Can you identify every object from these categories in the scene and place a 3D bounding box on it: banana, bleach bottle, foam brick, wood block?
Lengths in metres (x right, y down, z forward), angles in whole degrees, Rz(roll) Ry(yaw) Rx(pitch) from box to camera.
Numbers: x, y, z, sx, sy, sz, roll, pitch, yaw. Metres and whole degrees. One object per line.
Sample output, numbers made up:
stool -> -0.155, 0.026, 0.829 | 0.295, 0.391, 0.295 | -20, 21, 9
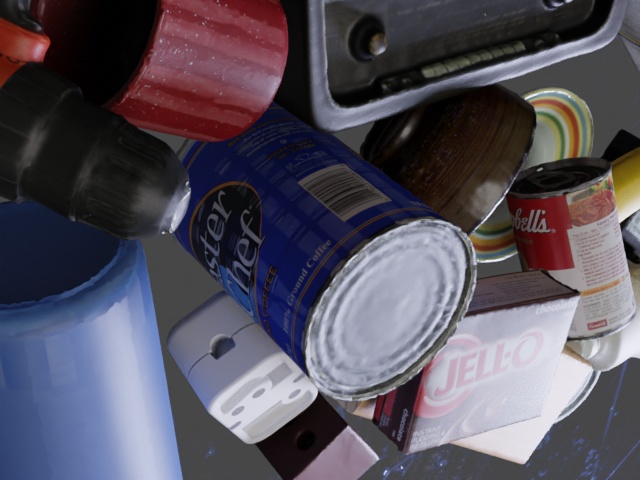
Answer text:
banana -> 0.217, -0.025, 0.734 | 0.198, 0.037, 0.069 | -41, 106, 8
bleach bottle -> 0.276, 0.053, 0.858 | 0.250, 0.068, 0.103 | -18, 128, -36
foam brick -> -0.012, 0.123, 0.680 | 0.053, 0.078, 0.051 | -43, 139, -6
wood block -> 0.081, 0.074, 0.711 | 0.205, 0.090, 0.091 | 25, 102, -46

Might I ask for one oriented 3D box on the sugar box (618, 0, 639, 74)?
sugar box -> 0.224, -0.142, 0.668 | 0.048, 0.093, 0.176 | -49, 139, 3

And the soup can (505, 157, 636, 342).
soup can -> 0.161, 0.005, 0.684 | 0.068, 0.069, 0.102 | -24, 109, -25

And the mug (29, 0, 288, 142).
mug -> -0.064, -0.099, 0.466 | 0.081, 0.093, 0.117 | 9, 109, -48

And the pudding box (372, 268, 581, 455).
pudding box -> 0.090, 0.068, 0.618 | 0.113, 0.039, 0.090 | -9, 123, -35

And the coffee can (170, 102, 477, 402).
coffee can -> -0.004, 0.001, 0.549 | 0.102, 0.140, 0.103 | -21, 131, -27

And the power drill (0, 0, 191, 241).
power drill -> -0.103, -0.110, 0.382 | 0.184, 0.057, 0.188 | 26, 99, -1

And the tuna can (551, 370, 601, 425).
tuna can -> 0.189, 0.108, 0.868 | 0.086, 0.034, 0.086 | -22, 131, -27

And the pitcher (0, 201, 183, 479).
pitcher -> -0.140, 0.110, 0.528 | 0.145, 0.149, 0.243 | 2, 123, 4
